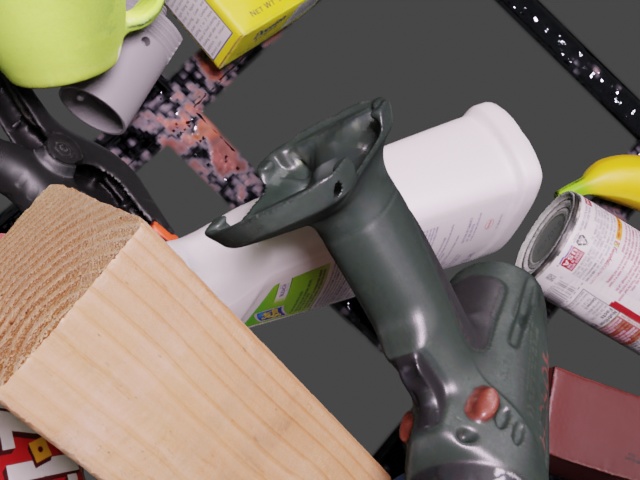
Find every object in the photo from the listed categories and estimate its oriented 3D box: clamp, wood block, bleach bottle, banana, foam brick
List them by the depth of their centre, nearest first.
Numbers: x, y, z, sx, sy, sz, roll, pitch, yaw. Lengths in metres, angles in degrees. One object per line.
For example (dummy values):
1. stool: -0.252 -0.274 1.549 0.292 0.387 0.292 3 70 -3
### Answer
1. wood block: -0.068 0.079 0.497 0.090 0.091 0.206 -51 127 -15
2. clamp: -0.151 -0.048 0.585 0.171 0.039 0.120 36 39 -24
3. bleach bottle: -0.004 0.001 0.594 0.250 0.103 0.068 -18 63 -22
4. foam brick: 0.158 0.115 0.639 0.078 0.051 0.053 20 70 -11
5. banana: 0.249 -0.002 0.714 0.197 0.037 0.069 33 84 -5

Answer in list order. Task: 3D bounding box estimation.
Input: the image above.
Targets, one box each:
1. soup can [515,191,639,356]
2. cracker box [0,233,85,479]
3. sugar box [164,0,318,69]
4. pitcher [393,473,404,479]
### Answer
1. soup can: 0.181 0.023 0.665 0.102 0.069 0.068 30 67 -6
2. cracker box: -0.201 0.075 0.459 0.213 0.072 0.164 8 65 -62
3. sugar box: -0.081 -0.199 0.654 0.176 0.048 0.093 50 53 -1
4. pitcher: 0.144 0.209 0.562 0.242 0.149 0.145 15 91 -9
